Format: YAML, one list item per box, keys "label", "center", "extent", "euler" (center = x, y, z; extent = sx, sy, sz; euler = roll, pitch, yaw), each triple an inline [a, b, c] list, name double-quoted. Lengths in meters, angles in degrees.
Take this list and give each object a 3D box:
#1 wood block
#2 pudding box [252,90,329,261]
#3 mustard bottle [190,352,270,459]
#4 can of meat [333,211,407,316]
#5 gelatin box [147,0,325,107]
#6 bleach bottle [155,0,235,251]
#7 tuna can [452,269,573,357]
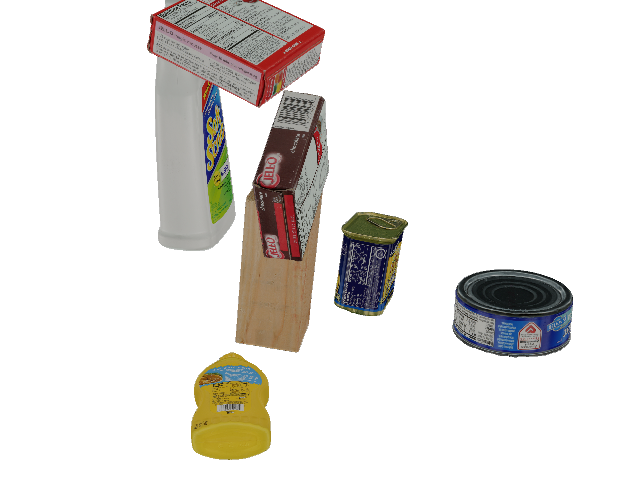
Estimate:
- label: "wood block"
  center: [-0.056, 0.032, 1.426]
  extent: [0.090, 0.206, 0.090]
  euler: [8, 23, 5]
- label: "pudding box"
  center: [-0.023, -0.053, 0.882]
  extent: [0.039, 0.113, 0.090]
  euler: [9, -39, 11]
- label: "mustard bottle"
  center: [-0.113, 0.199, 1.357]
  extent: [0.096, 0.058, 0.191]
  euler: [-3, 26, -3]
- label: "can of meat"
  center: [0.051, 0.023, 1.102]
  extent: [0.057, 0.084, 0.102]
  euler: [11, 15, 11]
- label: "gelatin box"
  center: [-0.054, -0.127, 0.681]
  extent: [0.089, 0.030, 0.073]
  euler: [28, 41, 17]
- label: "bleach bottle"
  center: [-0.136, -0.122, 1.096]
  extent: [0.068, 0.251, 0.102]
  euler: [5, 28, 15]
- label: "tuna can"
  center: [0.140, 0.051, 0.778]
  extent: [0.086, 0.034, 0.086]
  euler: [0, 21, 0]
